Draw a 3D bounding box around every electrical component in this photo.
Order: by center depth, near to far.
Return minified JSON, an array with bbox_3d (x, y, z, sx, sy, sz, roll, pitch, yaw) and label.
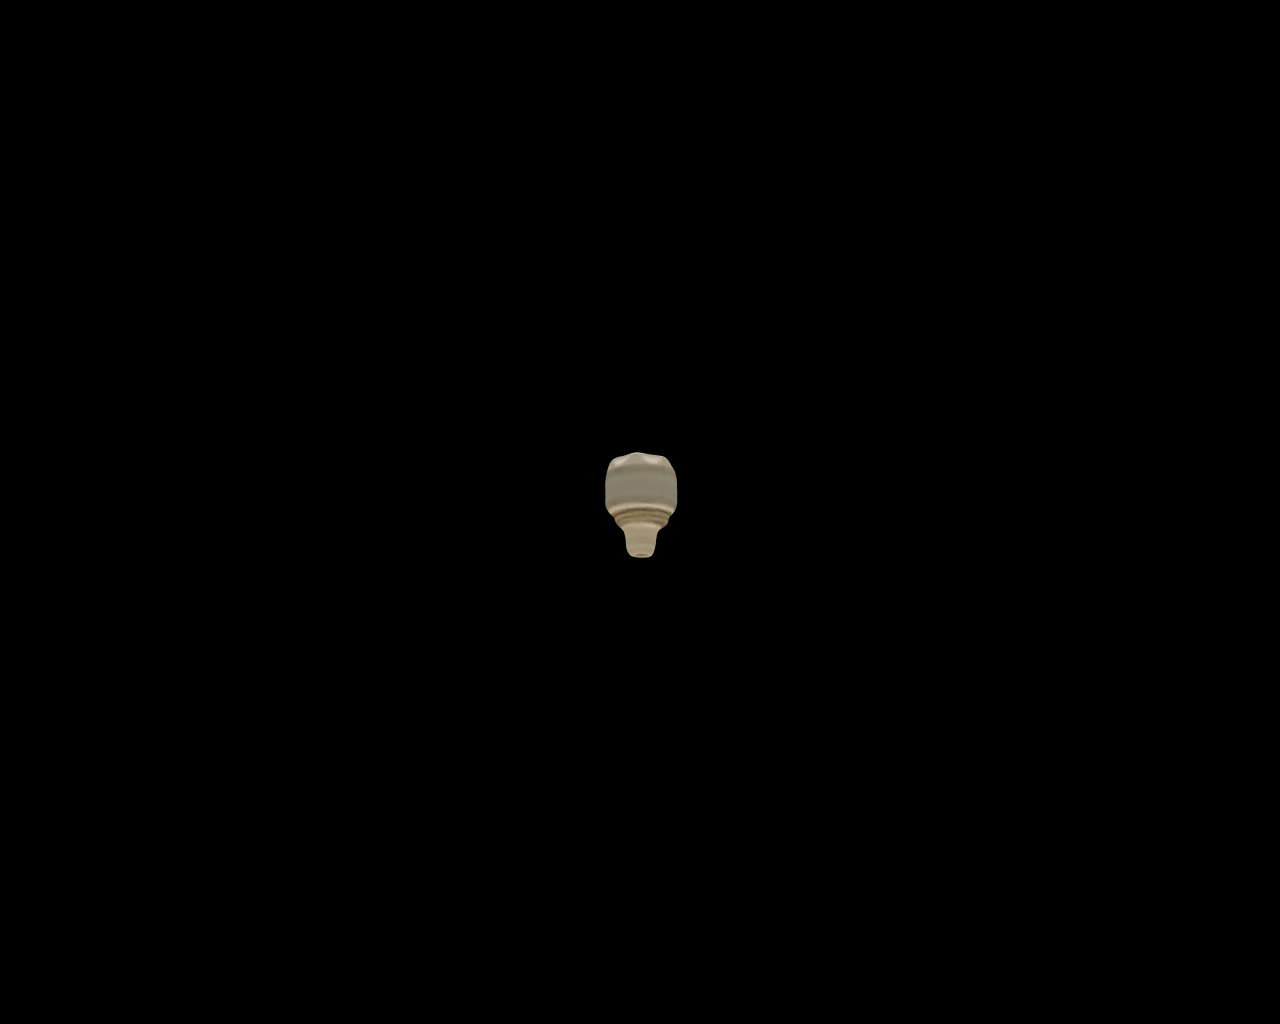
[{"bbox_3d":[0.001,-0.003,0.650,0.043,0.062,0.043,0,-15,0],"label":"electrical component"}]
